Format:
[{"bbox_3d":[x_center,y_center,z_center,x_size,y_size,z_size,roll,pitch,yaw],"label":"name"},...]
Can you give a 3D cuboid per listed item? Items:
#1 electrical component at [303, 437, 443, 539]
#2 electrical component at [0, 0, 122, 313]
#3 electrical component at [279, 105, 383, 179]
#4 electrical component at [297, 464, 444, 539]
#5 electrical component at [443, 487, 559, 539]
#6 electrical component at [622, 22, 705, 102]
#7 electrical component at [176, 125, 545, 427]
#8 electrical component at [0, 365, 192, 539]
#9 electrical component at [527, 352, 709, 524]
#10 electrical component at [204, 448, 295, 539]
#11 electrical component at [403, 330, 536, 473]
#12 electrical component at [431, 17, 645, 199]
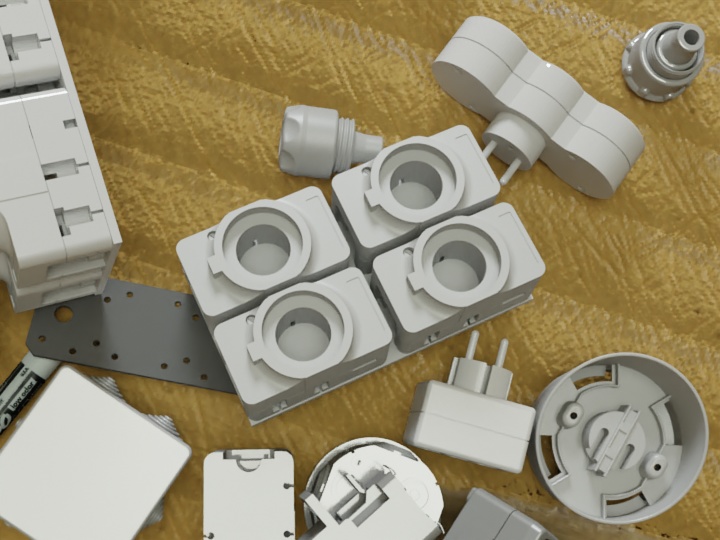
[{"bbox_3d":[0.008,0.138,0.627,0.080,0.051,0.080,1,82,-6],"label":"electrical component"},{"bbox_3d":[-0.193,-0.079,0.594,0.060,0.105,0.186,-15,80,-22],"label":"electrical component"},{"bbox_3d":[-0.018,-0.077,0.657,0.062,0.043,0.043,7,82,-7],"label":"electrical component"},{"bbox_3d":[0.006,0.143,0.578,0.064,0.042,0.081,-40,89,-11],"label":"electrical component"},{"bbox_3d":[0.092,0.178,0.612,0.061,0.061,0.096,-55,133,-10],"label":"electrical component"},{"bbox_3d":[0.197,-0.136,0.680,0.048,0.062,0.048,1,82,-6],"label":"electrical component"},{"bbox_3d":[0.000,0.000,0.628,0.186,0.060,0.105,-24,73,-10],"label":"electrical component"},{"bbox_3d":[-0.155,0.114,0.613,0.100,0.048,0.099,34,80,-1],"label":"electrical component"},{"bbox_3d":[0.150,0.100,0.641,0.099,0.064,0.099,1,82,-6],"label":"electrical component"},{"bbox_3d":[-0.062,0.148,0.614,0.050,0.055,0.089,0,83,-4],"label":"electrical component"},{"bbox_3d":[0.069,0.075,0.644,0.066,0.047,0.076,16,81,-4],"label":"electrical component"},{"bbox_3d":[0.101,-0.087,0.667,0.138,0.052,0.073,37,80,-1],"label":"electrical component"}]
